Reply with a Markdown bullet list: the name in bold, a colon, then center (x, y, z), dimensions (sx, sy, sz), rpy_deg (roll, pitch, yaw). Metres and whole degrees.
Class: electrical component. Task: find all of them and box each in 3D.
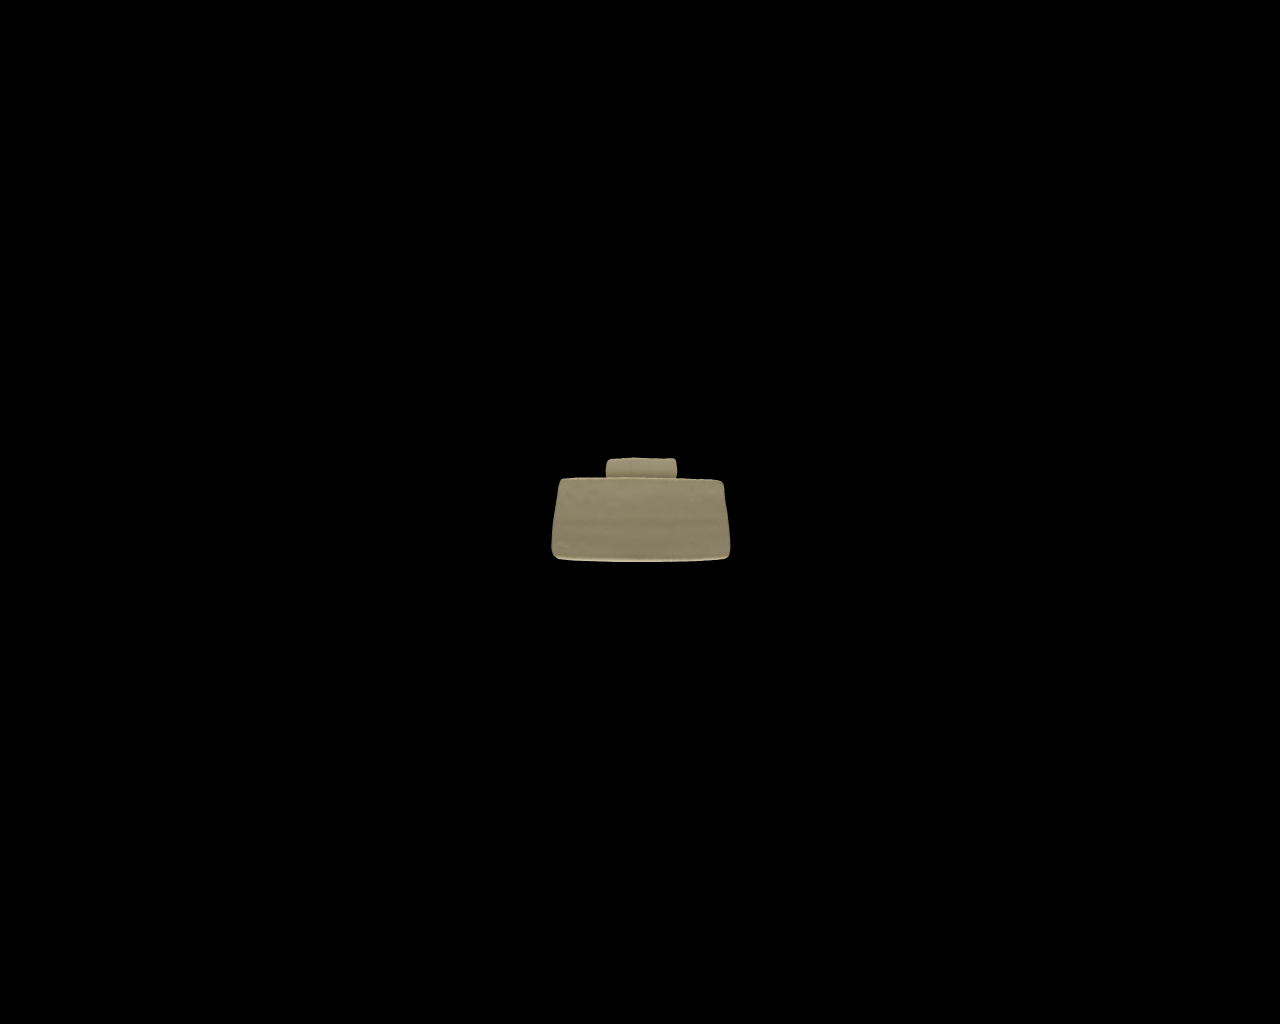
- **electrical component**: center (0.001, -0.003, 0.650), dimensions (0.108, 0.060, 0.108), rpy_deg (0, 0, 0)
